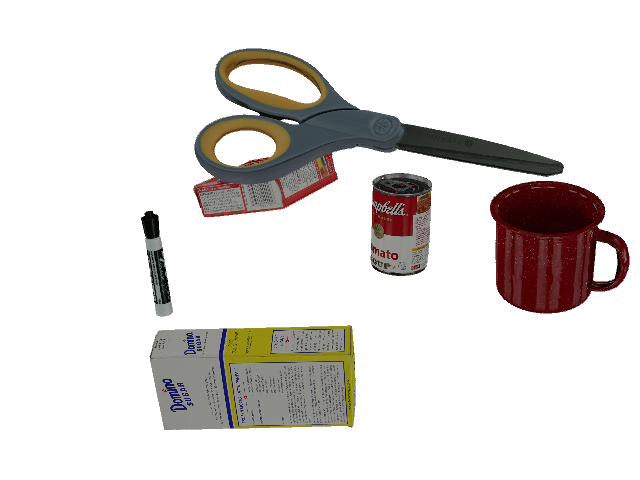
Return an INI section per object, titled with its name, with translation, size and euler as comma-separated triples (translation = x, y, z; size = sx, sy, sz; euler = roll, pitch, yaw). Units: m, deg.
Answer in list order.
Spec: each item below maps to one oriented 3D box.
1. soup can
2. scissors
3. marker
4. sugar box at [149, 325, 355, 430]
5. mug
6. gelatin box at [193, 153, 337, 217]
[soup can]
translation = 0.092, -0.019, 1.228
size = 0.068, 0.102, 0.068
euler = 0, 24, 0
[scissors]
translation = 0.017, -0.047, 0.572
size = 0.202, 0.096, 0.016
euler = 28, -23, 22
[marker]
translation = -0.180, 0.025, 1.172
size = 0.020, 0.121, 0.020
euler = -5, 21, 2
[sugar box]
translation = -0.058, 0.123, 0.955
size = 0.176, 0.093, 0.048
euler = 0, 36, 5
[mug]
translation = 0.199, 0.010, 0.890
size = 0.117, 0.081, 0.093
euler = 13, 35, 27
[gelatin box]
translation = -0.043, -0.046, 0.840
size = 0.089, 0.030, 0.073
euler = -5, 17, 40
